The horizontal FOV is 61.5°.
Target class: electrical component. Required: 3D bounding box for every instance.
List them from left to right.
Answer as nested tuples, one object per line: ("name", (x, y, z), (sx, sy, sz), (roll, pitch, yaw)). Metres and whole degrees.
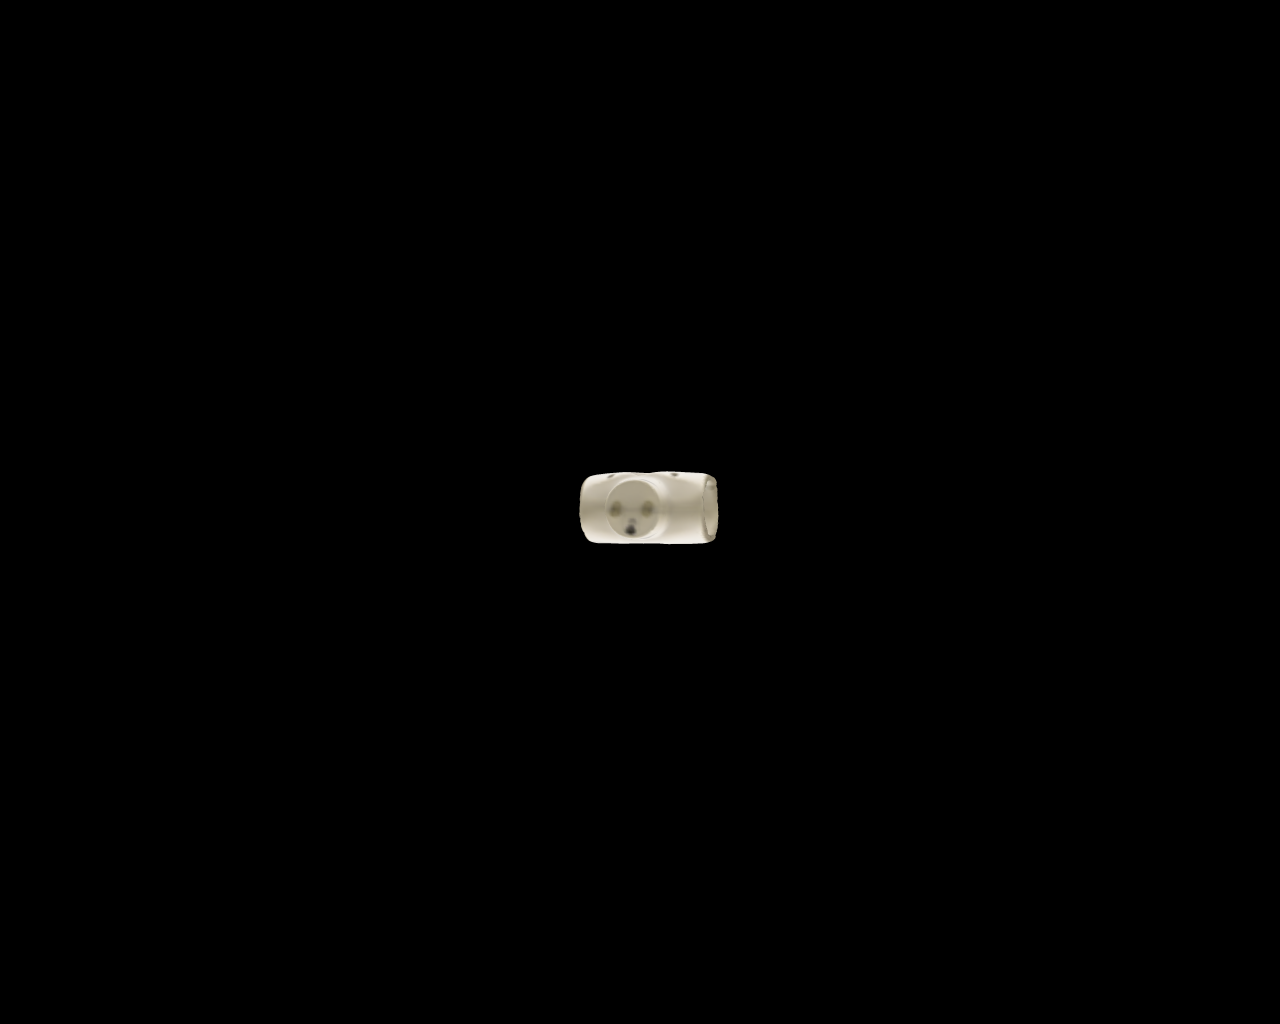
("electrical component", (0.001, -0.003, 0.650), (0.077, 0.043, 0.079), (0, 0, 17))
